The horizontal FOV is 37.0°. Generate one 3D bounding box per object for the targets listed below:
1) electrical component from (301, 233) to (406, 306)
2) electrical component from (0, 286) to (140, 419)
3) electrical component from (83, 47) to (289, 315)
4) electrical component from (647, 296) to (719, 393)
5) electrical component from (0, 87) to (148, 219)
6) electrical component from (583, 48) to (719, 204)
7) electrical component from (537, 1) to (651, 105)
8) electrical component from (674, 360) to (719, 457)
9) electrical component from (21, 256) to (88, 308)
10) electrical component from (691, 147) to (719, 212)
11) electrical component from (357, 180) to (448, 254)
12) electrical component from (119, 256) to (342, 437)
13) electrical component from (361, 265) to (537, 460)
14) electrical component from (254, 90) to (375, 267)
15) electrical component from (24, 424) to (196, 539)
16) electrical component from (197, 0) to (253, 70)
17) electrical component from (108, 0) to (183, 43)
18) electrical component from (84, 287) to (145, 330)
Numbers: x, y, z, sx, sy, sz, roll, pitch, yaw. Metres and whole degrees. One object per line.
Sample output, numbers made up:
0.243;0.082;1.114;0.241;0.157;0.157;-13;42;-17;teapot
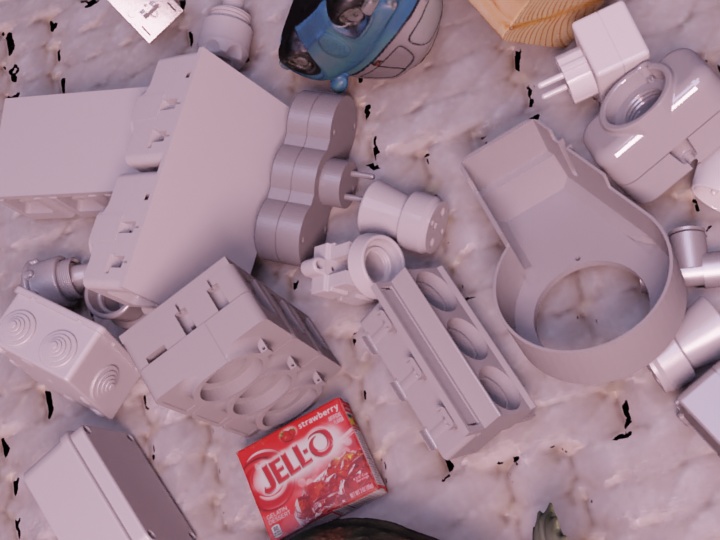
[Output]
0.000;0.000;0.783;0.055;0.066;0.048;-16;65;49;electrical component
-0.224;0.065;0.821;0.100;0.099;0.048;22;69;23;electrical component
-0.127;-0.056;0.810;0.060;0.105;0.186;1;69;42;electrical component
0.215;0.050;0.710;0.055;0.045;0.045;-33;67;7;electrical component
-0.218;-0.093;0.886;0.150;0.062;0.089;-1;74;18;electrical component
0.204;-0.100;0.732;0.095;0.059;0.053;-42;30;19;electrical component
0.165;-0.144;0.773;0.077;0.066;0.047;-24;68;10;electrical component
0.253;0.101;0.672;0.061;0.062;0.096;-41;66;3;electrical component
-0.238;0.009;0.871;0.062;0.048;0.048;-15;70;10;electrical component
0.274;-0.074;0.718;0.077;0.043;0.079;-58;33;-5;electrical component
0.032;-0.039;0.797;0.055;0.045;0.045;18;80;22;electrical component
-0.082;0.062;0.746;0.089;0.150;0.061;-37;65;5;electrical component
0.057;0.064;0.743;0.063;0.079;0.121;-48;62;32;electrical component
-0.025;-0.068;0.820;0.074;0.052;0.138;11;78;20;electrical component
-0.181;0.174;0.785;0.057;0.078;0.113;-42;66;6;electrical component
-0.110;-0.201;0.893;0.043;0.043;0.062;5;75;20;electrical component
-0.193;-0.236;0.913;0.042;0.064;0.081;-43;108;3;electrical component
-0.182;0.023;0.843;0.045;0.055;0.045;-5;72;17;electrical component
